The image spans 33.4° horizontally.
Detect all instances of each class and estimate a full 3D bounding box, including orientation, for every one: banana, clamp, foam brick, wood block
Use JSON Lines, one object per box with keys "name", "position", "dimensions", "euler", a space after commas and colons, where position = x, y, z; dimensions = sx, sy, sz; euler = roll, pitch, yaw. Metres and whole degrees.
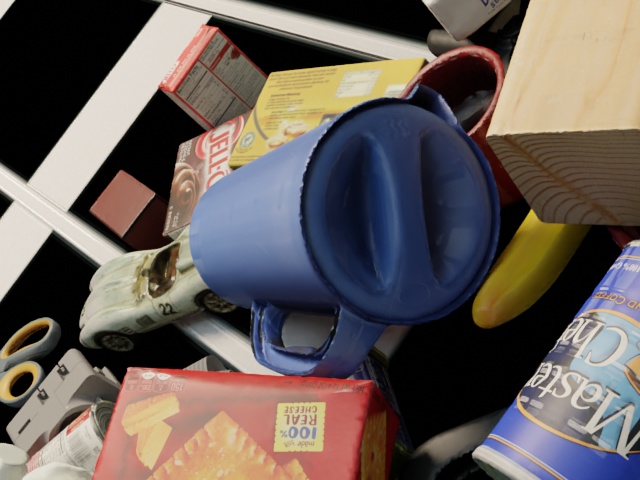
{"name": "banana", "position": [0.149, -0.020, 0.670], "dimensions": [0.037, 0.069, 0.197], "euler": [23, 73, 32]}
{"name": "clamp", "position": [0.142, -0.145, 0.801], "dimensions": [0.120, 0.039, 0.171], "euler": [-37, 34, 25]}
{"name": "foam brick", "position": [-0.165, -0.021, 0.975], "dimensions": [0.051, 0.053, 0.078], "euler": [-53, 39, -4]}
{"name": "wood block", "position": [0.177, -0.118, 0.612], "dimensions": [0.090, 0.090, 0.206], "euler": [2, 59, 37]}
{"name": "clamp", "position": [0.065, 0.184, 0.611], "dimensions": [0.210, 0.036, 0.165], "euler": [-44, 43, 3]}

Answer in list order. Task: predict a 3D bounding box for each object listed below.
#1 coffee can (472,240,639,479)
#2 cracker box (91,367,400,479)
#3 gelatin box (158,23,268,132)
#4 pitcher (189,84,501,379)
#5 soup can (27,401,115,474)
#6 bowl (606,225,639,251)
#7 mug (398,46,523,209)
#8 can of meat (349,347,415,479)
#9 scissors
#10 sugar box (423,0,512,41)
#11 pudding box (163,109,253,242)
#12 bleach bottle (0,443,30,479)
{"name": "coffee can", "position": [0.160, 0.086, 0.544], "dimensions": [0.140, 0.102, 0.103], "euler": [-52, 39, -8]}
{"name": "cracker box", "position": [-0.057, 0.181, 0.595], "dimensions": [0.164, 0.072, 0.213], "euler": [1, 59, 22]}
{"name": "gelatin box", "position": [-0.094, -0.142, 0.976], "dimensions": [0.030, 0.089, 0.073], "euler": [23, 77, 49]}
{"name": "pitcher", "position": [-0.005, 0.001, 0.711], "dimensions": [0.149, 0.145, 0.243], "euler": [-26, 7, -25]}
{"name": "soup can", "position": [-0.187, 0.181, 0.825], "dimensions": [0.102, 0.068, 0.068], "euler": [-40, 40, 10]}
{"name": "bowl", "position": [0.244, -0.035, 0.604], "dimensions": [0.162, 0.055, 0.162], "euler": [-24, 45, 27]}
{"name": "mug", "position": [0.116, -0.072, 0.729], "dimensions": [0.117, 0.081, 0.093], "euler": [1, 60, 47]}
{"name": "can of meat", "position": [0.007, 0.128, 0.697], "dimensions": [0.102, 0.057, 0.084], "euler": [-35, 44, 17]}
{"name": "scissors", "position": [-0.322, 0.145, 1.018], "dimensions": [0.202, 0.016, 0.096], "euler": [-35, 42, 17]}
{"name": "sugar box", "position": [0.118, -0.216, 0.834], "dimensions": [0.093, 0.048, 0.176], "euler": [-39, 23, 14]}
{"name": "pudding box", "position": [-0.086, -0.052, 0.937], "dimensions": [0.090, 0.039, 0.113], "euler": [-23, 46, 29]}
{"name": "bleach bottle", "position": [-0.266, 0.267, 0.772], "dimensions": [0.103, 0.068, 0.251], "euler": [38, 107, 52]}
